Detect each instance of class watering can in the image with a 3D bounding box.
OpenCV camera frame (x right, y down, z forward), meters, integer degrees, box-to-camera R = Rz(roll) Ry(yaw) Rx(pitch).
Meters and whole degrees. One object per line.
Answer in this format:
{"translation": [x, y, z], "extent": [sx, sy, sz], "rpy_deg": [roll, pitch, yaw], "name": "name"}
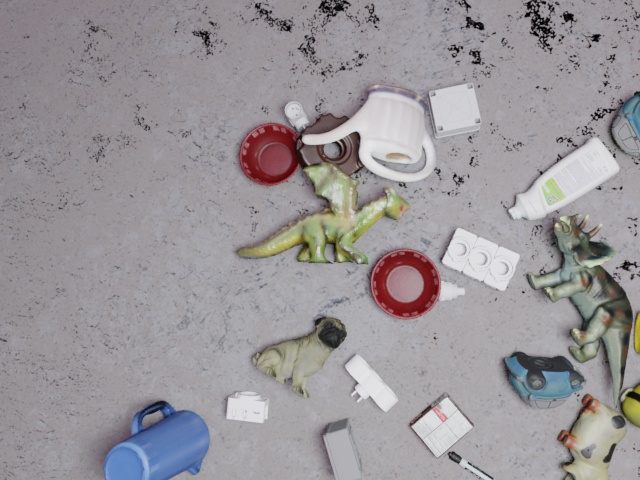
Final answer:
{"translation": [0.133, -0.263, 1.200], "extent": [0.346, 0.103, 0.227], "rpy_deg": [15, 73, -22], "name": "watering can"}

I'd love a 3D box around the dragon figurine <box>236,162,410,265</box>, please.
{"translation": [0.004, -0.061, 1.206], "extent": [0.410, 0.122, 0.242], "rpy_deg": [3, 92, 6], "name": "dragon figurine"}
